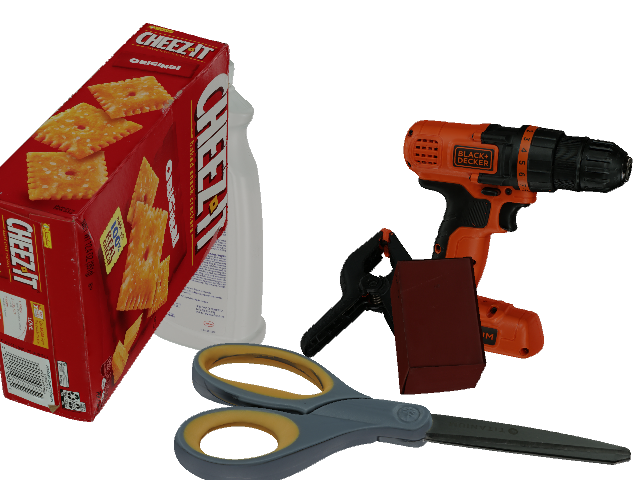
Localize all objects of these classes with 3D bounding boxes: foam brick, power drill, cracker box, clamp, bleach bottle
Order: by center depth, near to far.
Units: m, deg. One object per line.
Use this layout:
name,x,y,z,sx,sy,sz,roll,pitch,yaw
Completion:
cracker box,-0.127,-0.016,0.683,0.072,0.164,0.213,16,40,12
foam brick,0.077,0.056,0.706,0.051,0.078,0.053,-2,-26,-3
power drill,0.154,-0.003,0.876,0.185,0.188,0.057,10,15,27
bleach bottle,-0.089,-0.029,0.909,0.103,0.251,0.068,13,25,14
clamp,0.063,0.060,1.071,0.120,0.171,0.039,15,-37,15

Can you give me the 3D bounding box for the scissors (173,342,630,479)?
scissors,0.024,0.089,0.465,0.202,0.016,0.096,15,34,22
